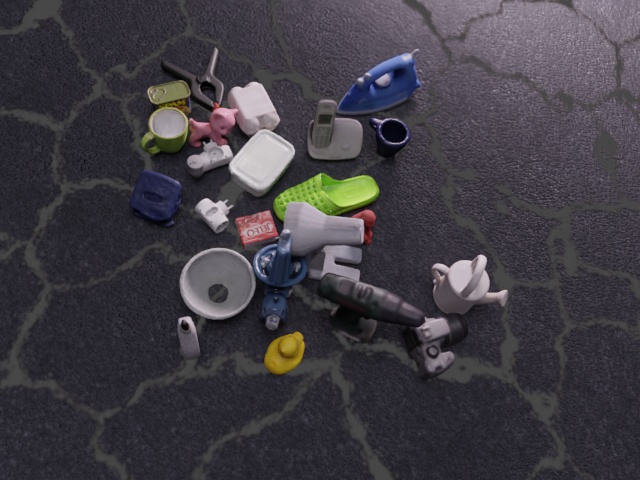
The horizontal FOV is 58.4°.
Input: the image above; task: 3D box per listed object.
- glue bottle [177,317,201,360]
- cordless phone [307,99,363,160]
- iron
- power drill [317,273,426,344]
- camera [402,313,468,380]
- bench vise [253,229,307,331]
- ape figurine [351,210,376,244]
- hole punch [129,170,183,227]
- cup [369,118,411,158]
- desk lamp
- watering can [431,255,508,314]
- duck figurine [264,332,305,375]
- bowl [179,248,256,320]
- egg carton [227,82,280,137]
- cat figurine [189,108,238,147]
[{"bbox_3d":[-0.275,0.194,1.185,0.037,0.173,0.078,-13,68,-14],"label":"glue bottle"},{"bbox_3d":[0.043,-0.286,1.454,0.148,0.185,0.094,-4,66,-11],"label":"cordless phone"},{"bbox_3d":[0.162,-0.435,1.567,0.259,0.141,0.118,-29,73,-20],"label":"iron"},{"bbox_3d":[0.098,0.154,1.245,0.229,0.208,0.076,24,64,3],"label":"power drill"},{"bbox_3d":[0.274,0.225,1.300,0.137,0.101,0.143,-15,68,-15],"label":"camera"},{"bbox_3d":[-0.078,0.082,1.243,0.121,0.219,0.207,-8,67,-12],"label":"bench vise"},{"bbox_3d":[0.110,-0.041,1.403,0.076,0.092,0.078,39,65,10],"label":"ape figurine"},{"bbox_3d":[-0.384,-0.097,1.348,0.108,0.091,0.101,19,64,0],"label":"hole punch"},{"bbox_3d":[0.173,-0.267,1.517,0.117,0.095,0.092,34,65,7],"label":"cup"},{"bbox_3d":[0.012,0.005,1.298,0.203,0.213,0.118,9,64,-5],"label":"desk lamp"},{"bbox_3d":[0.345,0.100,1.318,0.173,0.194,0.101,8,64,-5],"label":"watering can"},{"bbox_3d":[-0.075,0.241,1.244,0.077,0.086,0.105,42,66,11],"label":"duck figurine"},{"bbox_3d":[-0.228,0.107,1.288,0.167,0.074,0.167,4,65,-8],"label":"bowl"},{"bbox_3d":[-0.178,-0.345,1.510,0.107,0.069,0.150,-22,71,-18],"label":"egg carton"},{"bbox_3d":[-0.268,-0.293,1.444,0.128,0.117,0.067,-4,66,-11],"label":"cat figurine"}]
